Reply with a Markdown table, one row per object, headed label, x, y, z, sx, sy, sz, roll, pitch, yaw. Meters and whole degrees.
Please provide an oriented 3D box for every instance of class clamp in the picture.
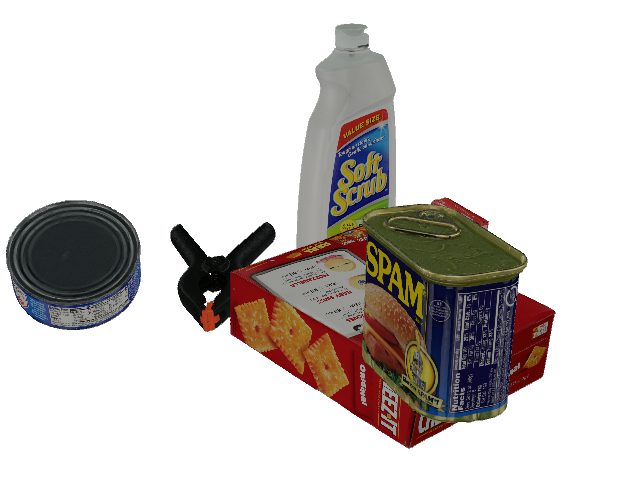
| label | x | y | z | sx | sy | sz | roll | pitch | yaw |
| --- | --- | --- | --- | --- | --- | --- | --- | --- | --- |
| clamp | -0.104 | 0.032 | 1.177 | 0.120 | 0.039 | 0.171 | -11 | 40 | 0 |

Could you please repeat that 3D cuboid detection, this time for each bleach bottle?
| label | x | y | z | sx | sy | sz | roll | pitch | yaw |
| --- | --- | --- | --- | --- | --- | --- | --- | --- | --- |
| bleach bottle | 0.022 | -0.076 | 1.010 | 0.102 | 0.251 | 0.068 | -10 | 24 | -21 |

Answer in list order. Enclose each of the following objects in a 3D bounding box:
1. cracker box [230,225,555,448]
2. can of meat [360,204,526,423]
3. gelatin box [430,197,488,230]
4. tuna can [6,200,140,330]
| label | x | y | z | sx | sy | sz | roll | pitch | yaw |
| --- | --- | --- | --- | --- | --- | --- | --- | --- | --- |
| cracker box | 0.053 | 0.069 | 0.871 | 0.163 | 0.072 | 0.214 | -19 | 33 | -38 |
| can of meat | 0.060 | 0.037 | 0.561 | 0.057 | 0.084 | 0.102 | -7 | 22 | -21 |
| gelatin box | 0.159 | 0.004 | 1.257 | 0.030 | 0.089 | 0.073 | -15 | 33 | -30 |
| tuna can | -0.161 | 0.016 | 0.705 | 0.086 | 0.086 | 0.034 | 0 | -39 | -7 |
